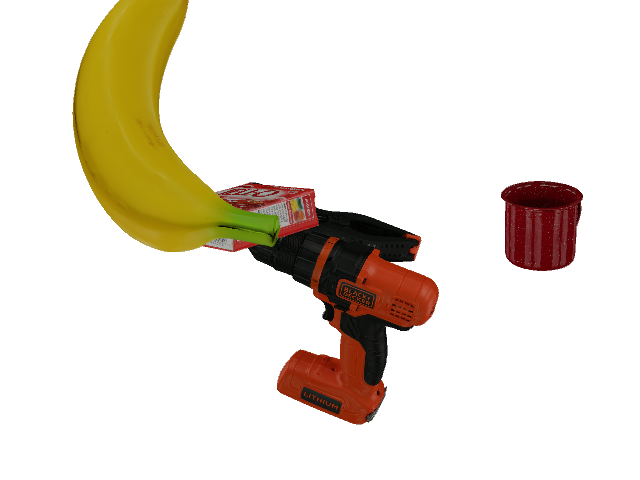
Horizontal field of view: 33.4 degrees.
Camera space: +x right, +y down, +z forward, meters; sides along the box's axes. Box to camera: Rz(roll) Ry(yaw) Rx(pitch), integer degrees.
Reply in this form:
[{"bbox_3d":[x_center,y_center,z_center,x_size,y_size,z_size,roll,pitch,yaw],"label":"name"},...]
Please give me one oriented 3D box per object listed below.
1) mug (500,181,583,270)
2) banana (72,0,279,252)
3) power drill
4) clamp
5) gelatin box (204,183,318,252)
[{"bbox_3d":[0.266,-0.020,1.255,0.117,0.081,0.093,-23,30,-38],"label":"mug"},{"bbox_3d":[-0.075,-0.057,0.471,0.069,0.037,0.198,-6,46,-17],"label":"banana"},{"bbox_3d":[0.007,0.078,1.009,0.184,0.188,0.057,22,42,13],"label":"power drill"},{"bbox_3d":[0.011,-0.008,1.195,0.210,0.036,0.164,14,21,-5],"label":"clamp"},{"bbox_3d":[-0.056,-0.019,0.759,0.073,0.030,0.089,-17,16,-33],"label":"gelatin box"}]
